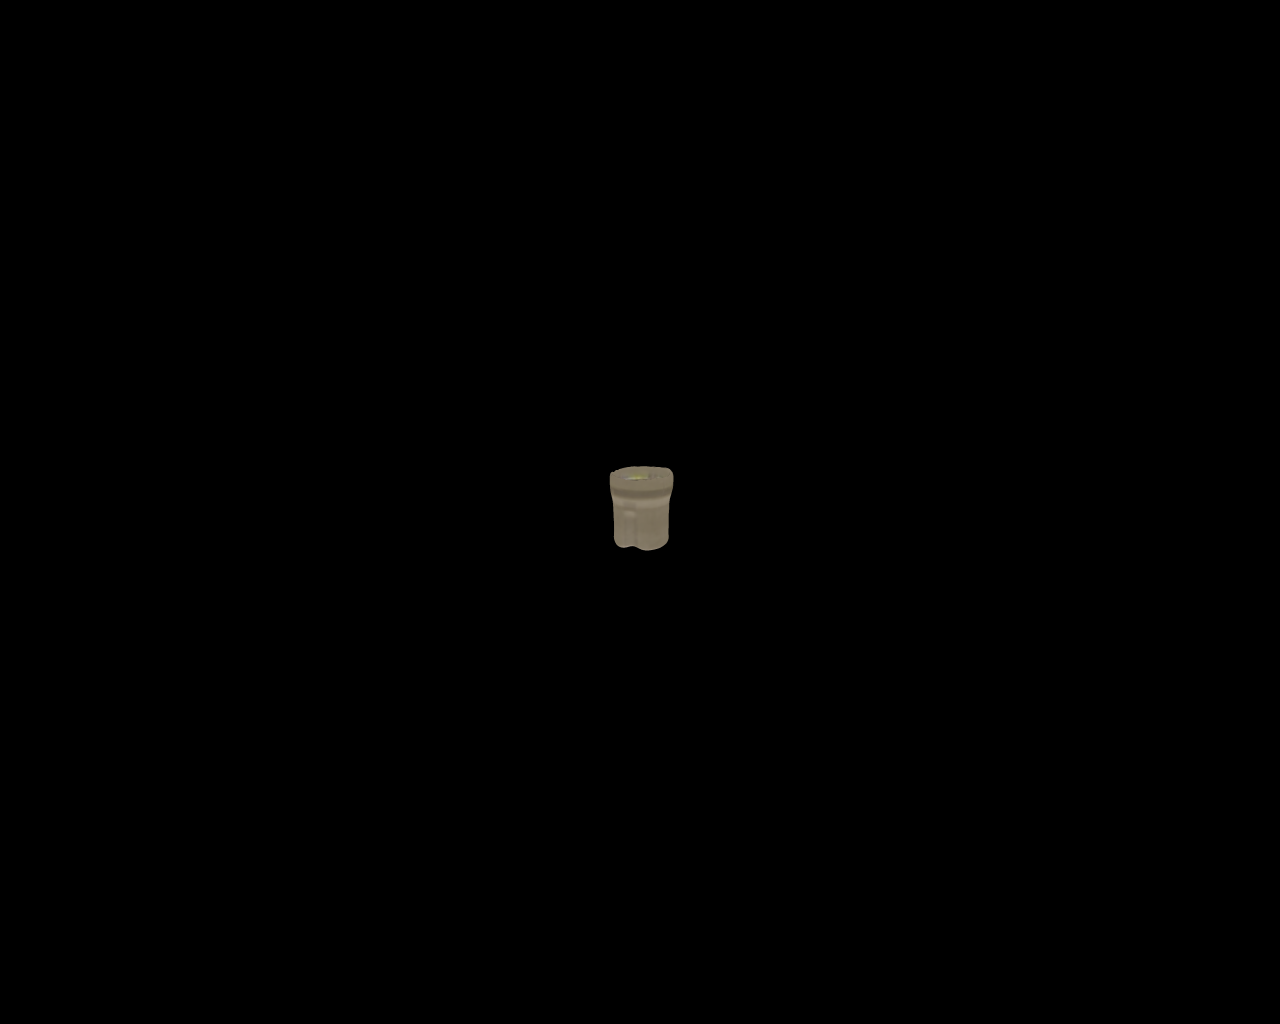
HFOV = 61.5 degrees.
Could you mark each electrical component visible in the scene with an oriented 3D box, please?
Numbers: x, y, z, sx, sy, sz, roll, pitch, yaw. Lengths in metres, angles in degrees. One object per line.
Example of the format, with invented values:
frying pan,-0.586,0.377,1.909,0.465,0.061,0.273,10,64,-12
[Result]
electrical component,0.001,-0.003,0.650,0.040,0.046,0.040,0,14,0
